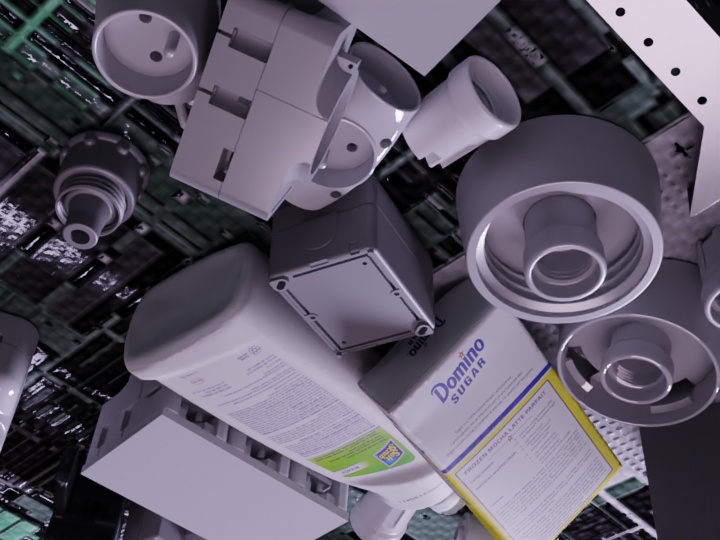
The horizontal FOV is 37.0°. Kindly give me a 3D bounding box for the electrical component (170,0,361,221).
[{"bbox_3d":[-0.037,-0.074,0.469,0.056,0.050,0.089,25,116,1],"label":"electrical component"}]

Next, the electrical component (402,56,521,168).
[{"bbox_3d":[0.048,-0.075,0.520,0.040,0.040,0.046,36,132,-27],"label":"electrical component"}]

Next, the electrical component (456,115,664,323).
[{"bbox_3d":[0.104,-0.019,0.555,0.108,0.060,0.108,2,134,2],"label":"electrical component"}]

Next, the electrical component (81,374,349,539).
[{"bbox_3d":[-0.090,0.123,0.706,0.150,0.061,0.089,36,126,-27],"label":"electrical component"}]

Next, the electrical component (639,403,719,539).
[{"bbox_3d":[0.276,0.132,0.656,0.186,0.105,0.060,-14,131,17],"label":"electrical component"}]

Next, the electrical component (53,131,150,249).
[{"bbox_3d":[-0.137,-0.038,0.554,0.048,0.062,0.048,2,134,2],"label":"electrical component"}]

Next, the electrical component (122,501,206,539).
[{"bbox_3d":[-0.116,0.194,0.786,0.076,0.047,0.083,-27,126,27],"label":"electrical component"}]

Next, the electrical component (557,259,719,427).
[{"bbox_3d":[0.164,0.042,0.623,0.099,0.064,0.099,12,133,12],"label":"electrical component"}]

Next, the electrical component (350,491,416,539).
[{"bbox_3d":[0.020,0.165,0.755,0.040,0.040,0.046,19,126,-14],"label":"electrical component"}]

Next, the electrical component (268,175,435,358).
[{"bbox_3d":[0.000,0.000,0.586,0.062,0.061,0.096,-16,139,21],"label":"electrical component"}]

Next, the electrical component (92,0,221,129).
[{"bbox_3d":[-0.084,-0.101,0.479,0.043,0.077,0.079,-2,134,6],"label":"electrical component"}]

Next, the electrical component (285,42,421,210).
[{"bbox_3d":[-0.025,-0.078,0.519,0.079,0.044,0.077,32,127,-20],"label":"electrical component"}]

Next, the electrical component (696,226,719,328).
[{"bbox_3d":[0.202,0.003,0.578,0.040,0.046,0.040,2,134,2],"label":"electrical component"}]

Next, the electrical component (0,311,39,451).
[{"bbox_3d":[-0.242,0.076,0.674,0.054,0.059,0.095,19,132,-13],"label":"electrical component"}]

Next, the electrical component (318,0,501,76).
[{"bbox_3d":[-0.012,-0.176,0.412,0.186,0.060,0.105,31,128,-23],"label":"electrical component"}]

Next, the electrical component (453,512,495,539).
[{"bbox_3d":[0.101,0.200,0.781,0.065,0.044,0.044,18,133,-6],"label":"electrical component"}]
